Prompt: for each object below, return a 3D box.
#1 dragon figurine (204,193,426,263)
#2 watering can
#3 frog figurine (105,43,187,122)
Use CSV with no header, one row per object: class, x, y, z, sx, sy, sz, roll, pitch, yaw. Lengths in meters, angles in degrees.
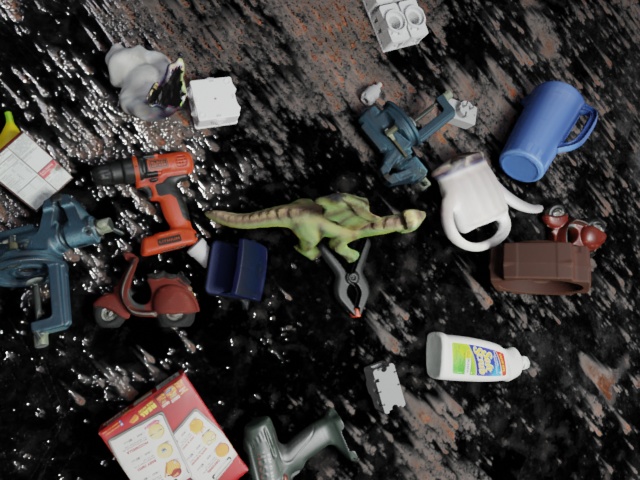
dragon figurine,0.003,-0.048,0.963,0.410,0.239,0.124,5,71,-18
watering can,0.386,-0.103,1.201,0.351,0.103,0.225,-22,87,-36
frog figurine,-0.341,-0.301,0.982,0.160,0.121,0.138,21,83,21
